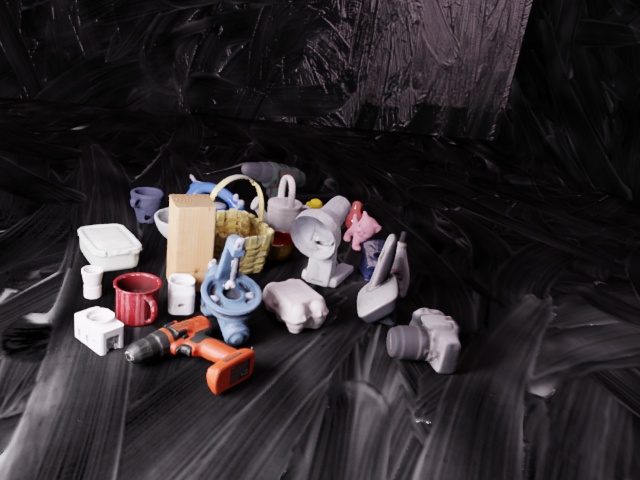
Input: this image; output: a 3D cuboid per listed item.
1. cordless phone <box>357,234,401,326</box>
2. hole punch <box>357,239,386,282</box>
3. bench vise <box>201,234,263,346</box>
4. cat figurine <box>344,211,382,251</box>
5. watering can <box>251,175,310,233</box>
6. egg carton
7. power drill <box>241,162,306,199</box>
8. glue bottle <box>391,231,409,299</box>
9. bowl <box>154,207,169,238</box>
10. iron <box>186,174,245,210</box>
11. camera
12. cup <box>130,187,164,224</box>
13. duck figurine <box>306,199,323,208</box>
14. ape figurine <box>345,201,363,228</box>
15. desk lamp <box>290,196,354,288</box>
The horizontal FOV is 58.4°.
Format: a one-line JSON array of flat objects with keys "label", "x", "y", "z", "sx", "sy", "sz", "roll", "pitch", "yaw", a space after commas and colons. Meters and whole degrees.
[{"label": "cordless phone", "x": 0.143, "y": 0.087, "z": 1.300, "sx": 0.094, "sy": 0.185, "sz": 0.147, "roll": 8, "pitch": 22, "yaw": -3}, {"label": "hole punch", "x": 0.162, "y": 0.056, "z": 1.512, "sx": 0.109, "sy": 0.091, "sz": 0.101, "roll": 3, "pitch": 22, "yaw": -15}, {"label": "bench vise", "x": -0.196, "y": 0.076, "z": 1.150, "sx": 0.122, "sy": 0.220, "sz": 0.206, "roll": -12, "pitch": 30, "yaw": -42}, {"label": "cat figurine", "x": 0.127, "y": -0.034, "z": 1.688, "sx": 0.067, "sy": 0.118, "sz": 0.127, "roll": -2, "pitch": 24, "yaw": -25}, {"label": "watering can", "x": -0.107, "y": -0.090, "z": 1.631, "sx": 0.173, "sy": 0.194, "sz": 0.100, "roll": -12, "pitch": 30, "yaw": -42}, {"label": "egg carton", "x": -0.058, "y": 0.140, "z": 1.248, "sx": 0.107, "sy": 0.069, "sz": 0.149, "roll": -8, "pitch": 27, "yaw": -36}, {"label": "power drill", "x": -0.144, "y": -0.135, "z": 1.710, "sx": 0.230, "sy": 0.208, "sz": 0.075, "roll": -12, "pitch": 30, "yaw": -42}, {"label": "glue bottle", "x": 0.189, "y": 0.059, "z": 1.405, "sx": 0.078, "sy": 0.173, "sz": 0.037, "roll": 6, "pitch": 22, "yaw": -6}, {"label": "bowl", "x": -0.363, "y": -0.031, "z": 1.548, "sx": 0.167, "sy": 0.075, "sz": 0.167, "roll": 8, "pitch": 22, "yaw": -3}, {"label": "iron", "x": -0.287, "y": -0.093, "z": 1.642, "sx": 0.257, "sy": 0.141, "sz": 0.119, "roll": 18, "pitch": 24, "yaw": 23}, {"label": "camera", "x": 0.207, "y": 0.194, "z": 1.173, "sx": 0.137, "sy": 0.101, "sz": 0.143, "roll": 4, "pitch": 22, "yaw": -12}, {"label": "cup", "x": -0.495, "y": -0.090, "z": 1.617, "sx": 0.091, "sy": 0.095, "sz": 0.118, "roll": 14, "pitch": 22, "yaw": 13}, {"label": "duck figurine", "x": -0.013, "y": -0.085, "z": 1.802, "sx": 0.078, "sy": 0.086, "sz": 0.104, "roll": -7, "pitch": 27, "yaw": -35}, {"label": "ape figurine", "x": 0.117, "y": -0.080, "z": 1.834, "sx": 0.077, "sy": 0.092, "sz": 0.076, "roll": 27, "pitch": 28, "yaw": 38}, {"label": "desk lamp", "x": 0.013, "y": 0.005, "z": 1.416, "sx": 0.117, "sy": 0.213, "sz": 0.204, "roll": 17, "pitch": 23, "yaw": 21}]
